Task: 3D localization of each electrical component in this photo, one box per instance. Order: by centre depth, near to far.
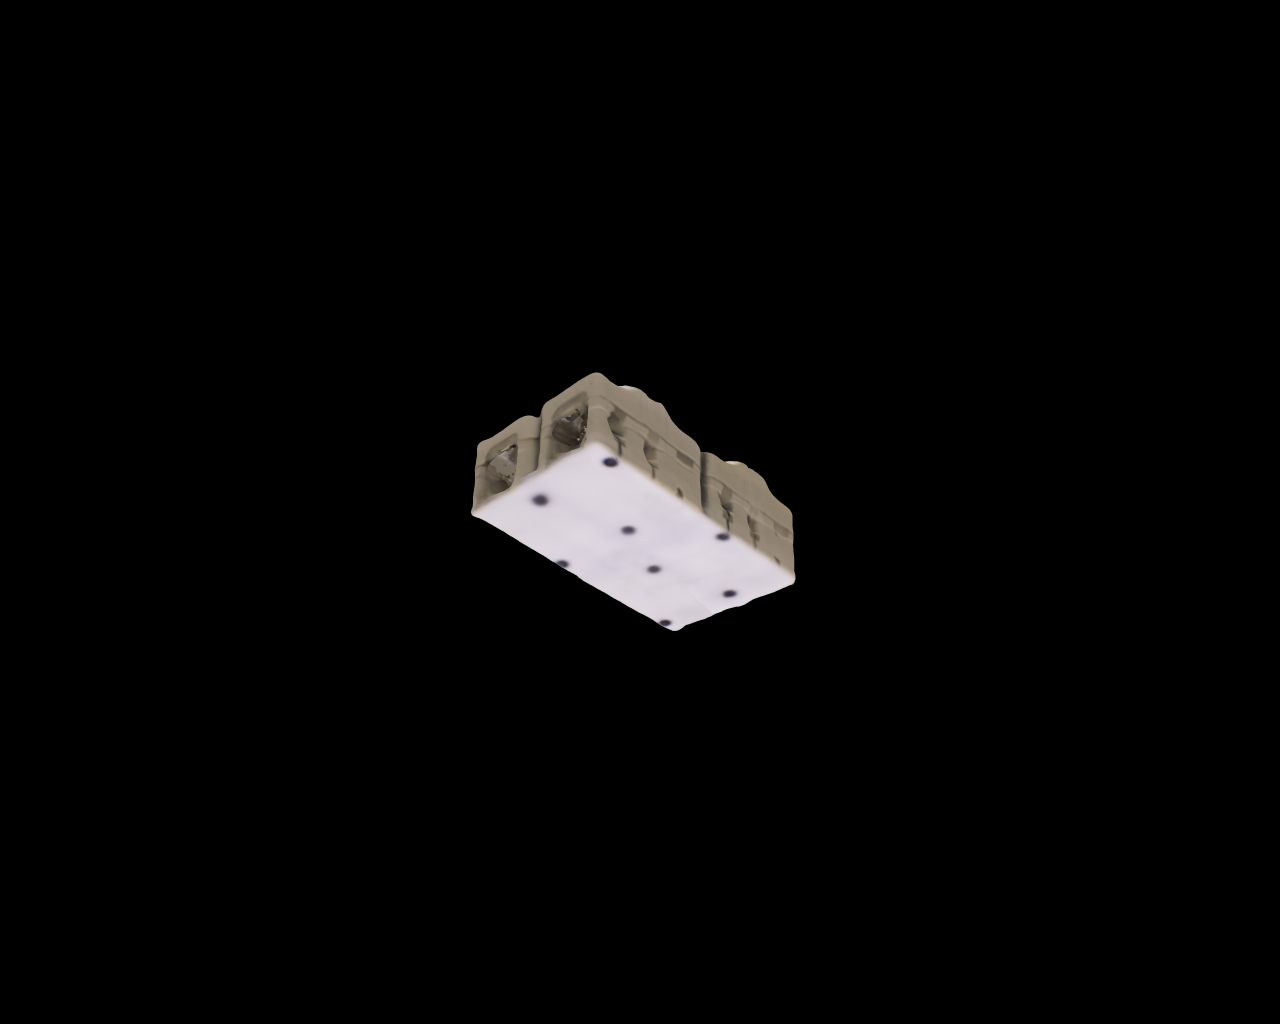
[{"bbox_3d":[0.001,-0.003,0.650,0.105,0.060,0.186,-27,-44,33],"label":"electrical component"}]
